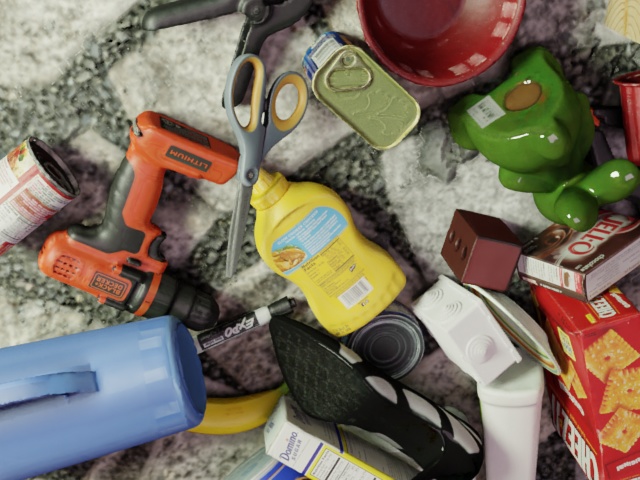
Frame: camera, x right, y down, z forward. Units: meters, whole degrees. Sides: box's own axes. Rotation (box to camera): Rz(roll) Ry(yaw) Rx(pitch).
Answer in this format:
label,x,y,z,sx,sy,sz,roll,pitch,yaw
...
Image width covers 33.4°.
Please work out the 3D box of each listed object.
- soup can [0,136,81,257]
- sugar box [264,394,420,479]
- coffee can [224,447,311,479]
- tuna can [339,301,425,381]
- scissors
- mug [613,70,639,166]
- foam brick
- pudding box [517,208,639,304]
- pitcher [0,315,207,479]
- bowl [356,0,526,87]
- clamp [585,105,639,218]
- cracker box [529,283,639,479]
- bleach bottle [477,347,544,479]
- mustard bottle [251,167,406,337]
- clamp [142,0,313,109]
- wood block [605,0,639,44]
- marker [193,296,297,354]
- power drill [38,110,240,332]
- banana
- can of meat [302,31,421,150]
label,x,y,z,sx,sy,sz,roll,pitch,yaw
soup can,-0.278,-0.036,0.964,0.102,0.068,0.068,-37,115,7
sugar box,0.029,0.224,1.061,0.176,0.093,0.048,28,95,-6
coffee can,-0.032,0.292,1.109,0.103,0.103,0.140,-37,93,6
tuna can,0.065,0.107,1.108,0.086,0.034,0.086,-4,114,-8
scissors,-0.050,-0.070,0.975,0.096,0.016,0.202,-13,110,-35
mug,0.334,-0.120,1.012,0.117,0.093,0.081,-27,112,-48
foam brick,0.160,0.009,1.060,0.051,0.078,0.053,11,109,-14
pudding box,0.262,0.011,1.051,0.113,0.090,0.039,-33,121,-27
pitcher,-0.237,0.147,0.990,0.243,0.149,0.145,-15,118,4
bowl,0.101,-0.221,0.954,0.162,0.055,0.162,-5,108,-16
clamp,0.345,-0.077,1.079,0.210,0.036,0.164,42,92,-19
cracker box,0.277,0.136,1.089,0.072,0.164,0.214,-15,115,-2
bleach bottle,0.207,0.246,1.158,0.068,0.102,0.251,1,115,12
mustard bottle,-0.007,0.001,1.036,0.096,0.058,0.191,-39,114,6
clamp,-0.071,-0.209,0.941,0.120,0.039,0.171,32,103,-37
wood block,0.386,-0.225,0.994,0.206,0.090,0.091,3,112,-11
marker,-0.080,0.087,1.081,0.121,0.020,0.020,-23,115,0
power drill,-0.147,-0.013,1.005,0.184,0.057,0.188,23,106,-23
banana,-0.124,0.166,1.101,0.197,0.037,0.069,5,91,-14
can of meat,0.034,-0.139,0.968,0.102,0.084,0.057,39,101,-23
